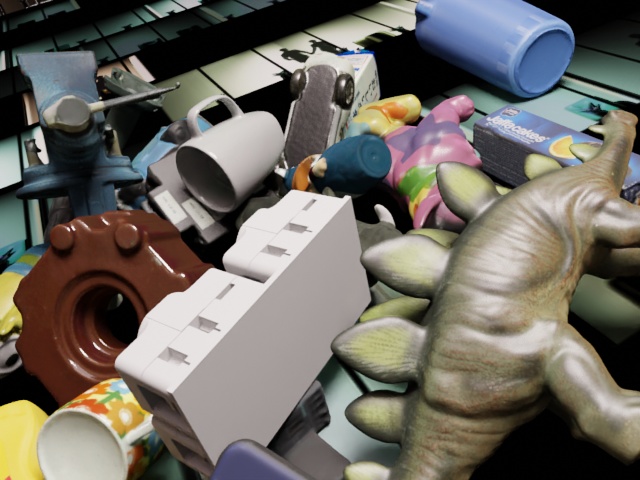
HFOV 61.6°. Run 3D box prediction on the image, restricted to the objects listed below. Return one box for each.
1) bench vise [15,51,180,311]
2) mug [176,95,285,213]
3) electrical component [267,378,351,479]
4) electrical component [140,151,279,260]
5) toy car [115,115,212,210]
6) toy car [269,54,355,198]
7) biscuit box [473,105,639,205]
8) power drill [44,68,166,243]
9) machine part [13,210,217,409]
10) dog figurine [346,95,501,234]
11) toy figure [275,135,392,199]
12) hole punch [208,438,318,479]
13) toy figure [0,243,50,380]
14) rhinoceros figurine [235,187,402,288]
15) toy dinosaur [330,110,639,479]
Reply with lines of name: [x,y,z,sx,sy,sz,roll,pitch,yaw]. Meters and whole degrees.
bench vise: [-0.222,-0.047,0.517,0.129,0.240,0.224,-13,6,-36]
mug: [-0.092,-0.101,0.566,0.081,0.109,0.107,1,36,42]
electrical component: [-0.031,0.137,0.405,0.075,0.047,0.119,-34,41,-24]
electrical component: [-0.134,-0.048,0.613,0.134,0.058,0.115,-34,82,-28]
toy car: [-0.191,-0.077,0.693,0.161,0.109,0.103,-52,25,-20]
toy car: [-0.008,-0.127,0.653,0.074,0.056,0.201,11,86,16]
biscuit box: [0.253,-0.082,0.578,0.059,0.062,0.203,-27,40,-17]
power drill: [-0.275,-0.106,0.690,0.086,0.207,0.232,20,22,-19]
machine part: [-0.162,0.066,0.433,0.180,0.179,0.056,-2,3,15]
dog figurine: [0.099,-0.055,0.561,0.192,0.108,0.219,2,43,18]
toy figure: [0.007,-0.065,0.544,0.154,0.064,0.058,-13,54,56]
hole punch: [-0.038,0.182,0.265,0.142,0.092,0.115,27,93,9]
toy figure: [-0.304,0.064,0.551,0.089,0.082,0.180,11,45,13]
rhinoceros figurine: [-0.001,-0.002,0.519,0.191,0.111,0.073,15,44,43]
toy dinosaur: [0.119,0.067,0.370,0.199,0.105,0.471,24,66,23]
